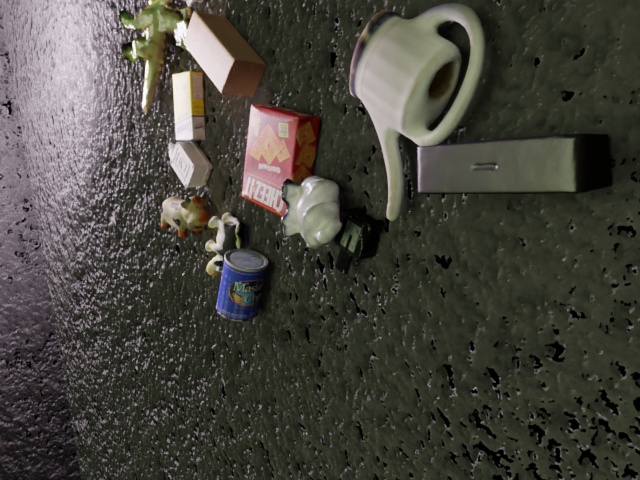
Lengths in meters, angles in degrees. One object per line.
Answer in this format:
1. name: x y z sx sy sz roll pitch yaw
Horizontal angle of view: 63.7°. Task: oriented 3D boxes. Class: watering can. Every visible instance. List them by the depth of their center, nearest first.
1. watering can: 0.129 -0.221 0.840 0.228 0.104 0.341 46 126 34

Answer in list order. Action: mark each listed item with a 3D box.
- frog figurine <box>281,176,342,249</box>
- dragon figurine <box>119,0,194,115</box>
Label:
1. frog figurine: 0.003 -0.049 0.979 0.160 0.122 0.137 18 91 50
2. dragon figurine: -0.419 -0.538 1.392 0.244 0.123 0.404 16 115 36
